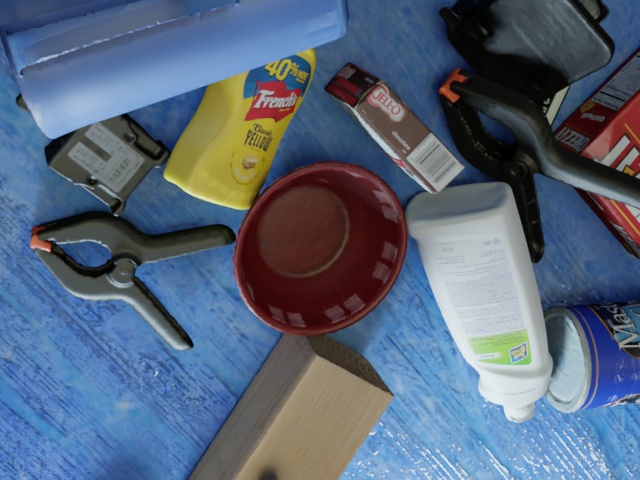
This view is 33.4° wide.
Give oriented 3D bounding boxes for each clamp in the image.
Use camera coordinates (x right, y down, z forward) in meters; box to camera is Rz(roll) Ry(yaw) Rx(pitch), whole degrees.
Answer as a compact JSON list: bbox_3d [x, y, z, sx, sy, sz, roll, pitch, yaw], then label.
[{"bbox_3d":[-0.166,0.032,0.918,0.171,0.039,0.120,10,100,-13],"label":"clamp"},{"bbox_3d":[0.181,-0.066,0.962,0.210,0.165,0.036,40,54,-6],"label":"clamp"}]

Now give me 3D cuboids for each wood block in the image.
[{"bbox_3d":[-0.035,0.190,0.982,0.090,0.090,0.206,30,98,-23],"label":"wood block"}]

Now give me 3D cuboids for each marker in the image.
[{"bbox_3d":[0.221,-0.140,0.985,0.020,0.020,0.121,20,101,-22],"label":"marker"}]

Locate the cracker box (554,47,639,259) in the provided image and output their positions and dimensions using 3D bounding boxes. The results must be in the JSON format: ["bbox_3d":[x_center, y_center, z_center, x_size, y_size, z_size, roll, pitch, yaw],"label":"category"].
[{"bbox_3d":[0.343,-0.101,1.006,0.214,0.072,0.164,-45,113,2],"label":"cracker box"}]

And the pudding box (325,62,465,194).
[{"bbox_3d":[0.062,-0.097,0.914,0.039,0.090,0.113,-44,115,3],"label":"pudding box"}]

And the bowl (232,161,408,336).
[{"bbox_3d":[-0.006,0.001,0.941,0.162,0.055,0.162,-7,113,-19],"label":"bowl"}]

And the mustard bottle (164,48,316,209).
[{"bbox_3d":[-0.053,-0.122,0.878,0.096,0.058,0.192,14,105,-55],"label":"mustard bottle"}]

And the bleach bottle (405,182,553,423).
[{"bbox_3d":[0.158,0.070,1.009,0.103,0.068,0.251,-8,120,19],"label":"bleach bottle"}]

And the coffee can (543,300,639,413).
[{"bbox_3d":[0.296,0.110,1.046,0.140,0.103,0.103,-4,109,-16],"label":"coffee can"}]

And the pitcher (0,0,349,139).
[{"bbox_3d":[-0.106,-0.167,0.771,0.243,0.149,0.145,-16,146,0],"label":"pitcher"}]
